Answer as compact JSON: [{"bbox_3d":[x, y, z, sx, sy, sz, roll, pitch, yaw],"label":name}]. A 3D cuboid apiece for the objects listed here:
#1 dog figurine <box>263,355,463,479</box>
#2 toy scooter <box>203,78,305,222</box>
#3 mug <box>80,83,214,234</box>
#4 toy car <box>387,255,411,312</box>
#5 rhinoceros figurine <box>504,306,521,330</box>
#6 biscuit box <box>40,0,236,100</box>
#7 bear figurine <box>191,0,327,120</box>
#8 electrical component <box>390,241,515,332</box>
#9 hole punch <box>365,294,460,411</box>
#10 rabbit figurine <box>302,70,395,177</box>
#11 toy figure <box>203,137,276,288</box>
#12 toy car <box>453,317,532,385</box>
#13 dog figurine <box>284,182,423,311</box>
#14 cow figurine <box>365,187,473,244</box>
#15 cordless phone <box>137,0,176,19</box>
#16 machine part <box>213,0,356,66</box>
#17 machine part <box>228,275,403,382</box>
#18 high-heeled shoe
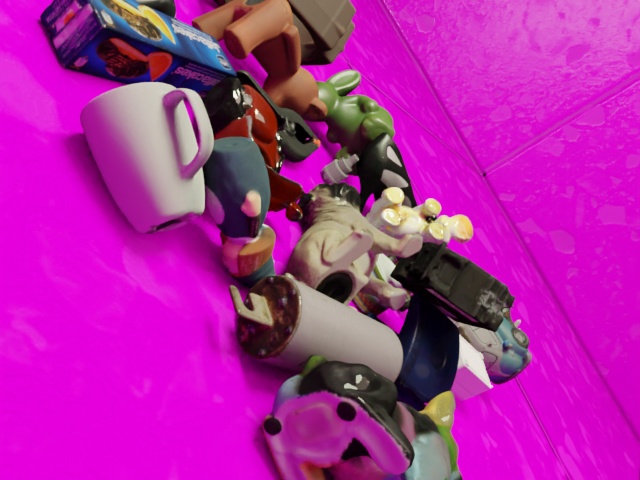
[{"bbox_3d":[0.060,0.174,0.489,0.191,0.108,0.219,57,19,7],"label":"dog figurine"},{"bbox_3d":[-0.070,-0.088,0.597,0.135,0.075,0.184,33,38,-39],"label":"toy scooter"},{"bbox_3d":[-0.127,-0.065,0.433,0.081,0.110,0.107,-15,86,-65],"label":"mug"},{"bbox_3d":[0.144,0.051,0.867,0.089,0.053,0.202,61,23,4],"label":"toy car"},{"bbox_3d":[0.296,0.121,0.996,0.190,0.112,0.073,52,21,9],"label":"rhinoceros figurine"},{"bbox_3d":[-0.173,-0.194,0.551,0.059,0.063,0.202,62,24,9],"label":"biscuit box"},{"bbox_3d":[-0.075,-0.242,0.768,0.120,0.132,0.195,33,-28,38],"label":"bear figurine"},{"bbox_3d":[0.154,0.053,0.660,0.115,0.058,0.134,37,-7,-10],"label":"electrical component"},{"bbox_3d":[0.119,0.141,0.664,0.142,0.092,0.116,42,31,-37],"label":"hole punch"},{"bbox_3d":[0.037,-0.221,0.912,0.170,0.121,0.159,28,51,-16],"label":"rabbit figurine"},{"bbox_3d":[-0.070,-0.015,0.489,0.064,0.058,0.154,-90,176,-62],"label":"toy figure"},{"bbox_3d":[0.262,0.163,0.894,0.103,0.109,0.162,-4,53,-44],"label":"toy car"},{"bbox_3d":[-0.001,0.001,0.631,0.172,0.121,0.191,2,27,-38],"label":"dog figurine"},{"bbox_3d":[0.151,-0.017,0.842,0.167,0.098,0.068,15,62,-18],"label":"cow figurine"},{"bbox_3d":[-0.204,-0.287,0.615,0.146,0.089,0.184,60,13,9],"label":"cordless phone"},{"bbox_3d":[-0.058,-0.367,0.833,0.200,0.087,0.202,37,-8,-38],"label":"machine part"},{"bbox_3d":[0.006,0.095,0.512,0.243,0.079,0.079,33,33,-45],"label":"machine part"},{"bbox_3d":[0.147,-0.088,0.917,0.248,0.145,0.086,10,16,-44],"label":"high-heeled shoe"}]
